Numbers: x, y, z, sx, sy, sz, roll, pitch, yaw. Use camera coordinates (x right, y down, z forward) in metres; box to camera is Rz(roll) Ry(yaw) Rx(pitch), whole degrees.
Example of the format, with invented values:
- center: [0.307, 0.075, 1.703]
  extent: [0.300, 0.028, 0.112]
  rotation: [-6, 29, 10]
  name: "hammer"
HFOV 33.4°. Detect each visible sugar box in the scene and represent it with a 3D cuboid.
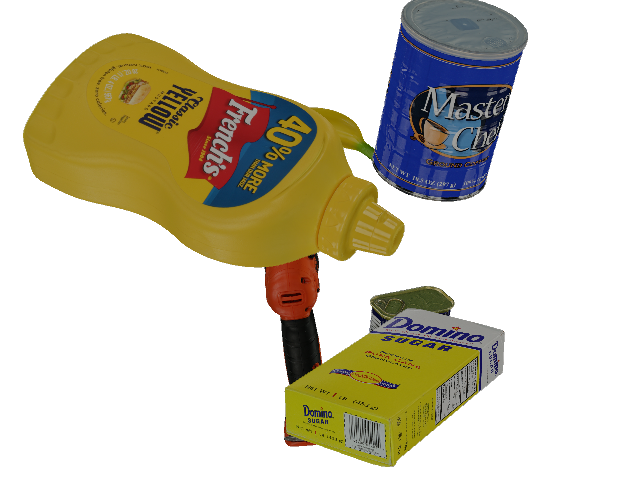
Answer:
- center: [0.061, 0.106, 0.817]
  extent: [0.093, 0.048, 0.175]
  rotation: [12, 26, 33]
  name: "sugar box"

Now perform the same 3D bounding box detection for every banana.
- center: [-0.030, -0.108, 1.106]
  extent: [0.197, 0.037, 0.070]
  rotation: [-9, 47, -31]
  name: "banana"

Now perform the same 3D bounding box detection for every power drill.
- center: [-0.020, 0.089, 1.035]
  extent: [0.057, 0.187, 0.184]
  rotation: [-8, 16, 3]
  name: "power drill"

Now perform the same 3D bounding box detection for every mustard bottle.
- center: [-0.047, -0.037, 0.537]
  extent: [0.192, 0.096, 0.058]
  rotation: [24, -37, 18]
  name: "mustard bottle"

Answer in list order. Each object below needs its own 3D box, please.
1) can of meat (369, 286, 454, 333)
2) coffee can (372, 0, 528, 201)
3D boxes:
- center: [0.108, 0.111, 1.306]
  extent: [0.101, 0.084, 0.057]
  rotation: [-9, 30, -26]
  name: "can of meat"
- center: [0.105, -0.119, 0.891]
  extent: [0.102, 0.140, 0.103]
  rotation: [7, 36, -5]
  name: "coffee can"
